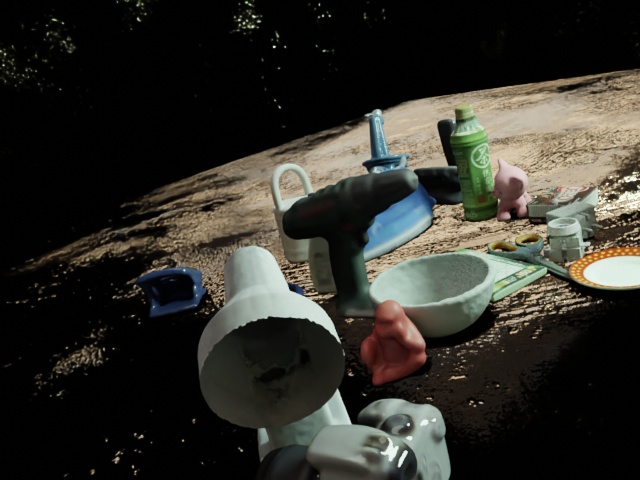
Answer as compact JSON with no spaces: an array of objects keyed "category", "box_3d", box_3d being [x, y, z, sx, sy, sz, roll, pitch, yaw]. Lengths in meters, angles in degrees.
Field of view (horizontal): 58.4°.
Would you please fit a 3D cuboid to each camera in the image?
[{"category":"camera","box_3d":[0.022,0.190,0.470,0.136,0.101,0.143,-5,20,31]}]

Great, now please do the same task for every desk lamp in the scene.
[{"category":"desk lamp","box_3d":[-0.041,0.121,0.550,0.118,0.214,0.203,-17,17,-5]}]

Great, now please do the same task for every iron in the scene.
[{"category":"iron","box_3d":[0.123,-0.066,1.128,0.118,0.141,0.259,0,22,40]}]

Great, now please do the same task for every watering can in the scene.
[{"category":"watering can","box_3d":[-0.039,-0.061,1.162,0.172,0.194,0.101,-4,20,32]}]

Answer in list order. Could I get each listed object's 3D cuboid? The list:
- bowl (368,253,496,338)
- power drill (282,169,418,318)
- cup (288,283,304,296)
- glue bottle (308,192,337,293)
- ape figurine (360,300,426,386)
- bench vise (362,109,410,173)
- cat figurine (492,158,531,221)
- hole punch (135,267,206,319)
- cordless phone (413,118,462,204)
[{"category":"bowl","box_3d":[0.151,0.081,0.752,0.167,0.075,0.167,-14,17,5]},{"category":"power drill","box_3d":[0.057,0.006,0.841,0.228,0.209,0.076,-4,20,33]},{"category":"cup","box_3d":[-0.064,0.123,0.768,0.091,0.095,0.118,2,24,44]},{"category":"glue bottle","box_3d":[0.009,0.003,0.952,0.078,0.173,0.037,-7,19,26]},{"category":"ape figurine","box_3d":[0.086,0.114,0.672,0.077,0.092,0.076,-1,22,38]},{"category":"bench vise","box_3d":[0.162,-0.207,1.411,0.121,0.220,0.207,-14,17,4]},{"category":"cat figurine","box_3d":[0.360,-0.103,1.083,0.067,0.118,0.128,-8,18,22]},{"category":"hole punch","box_3d":[-0.281,0.085,1.082,0.108,0.091,0.101,-14,17,5]},{"category":"cordless phone","box_3d":[0.274,-0.180,1.289,0.147,0.185,0.094,3,24,45]}]
